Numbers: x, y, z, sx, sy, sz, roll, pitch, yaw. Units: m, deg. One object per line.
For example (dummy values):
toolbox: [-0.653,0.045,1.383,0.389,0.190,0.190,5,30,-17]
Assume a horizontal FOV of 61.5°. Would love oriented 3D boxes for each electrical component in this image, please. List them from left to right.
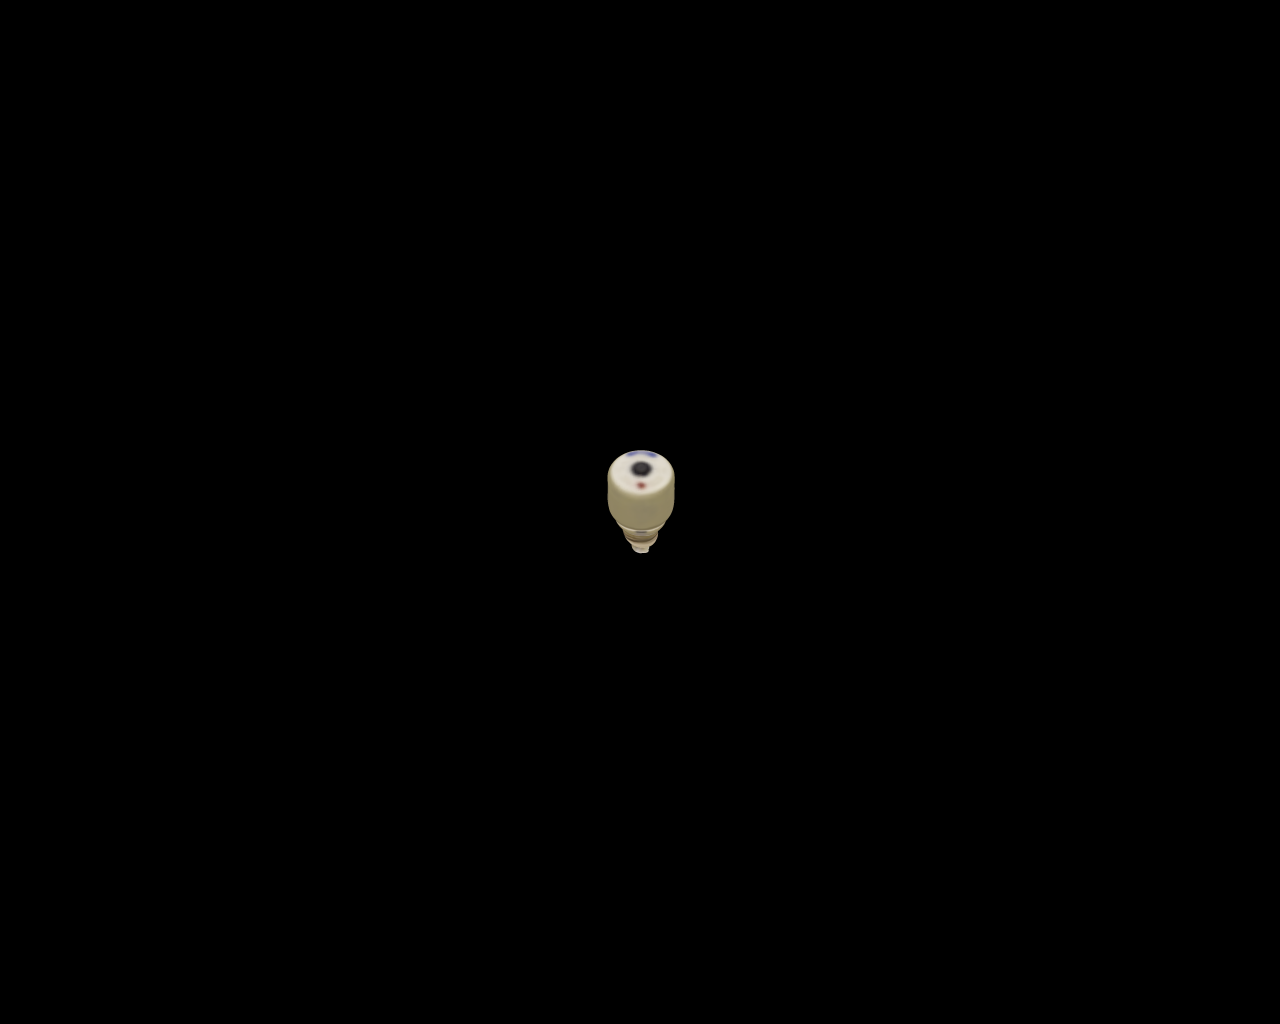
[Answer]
electrical component: [0.001,-0.003,0.650,0.040,0.040,0.078,0,-41,0]
